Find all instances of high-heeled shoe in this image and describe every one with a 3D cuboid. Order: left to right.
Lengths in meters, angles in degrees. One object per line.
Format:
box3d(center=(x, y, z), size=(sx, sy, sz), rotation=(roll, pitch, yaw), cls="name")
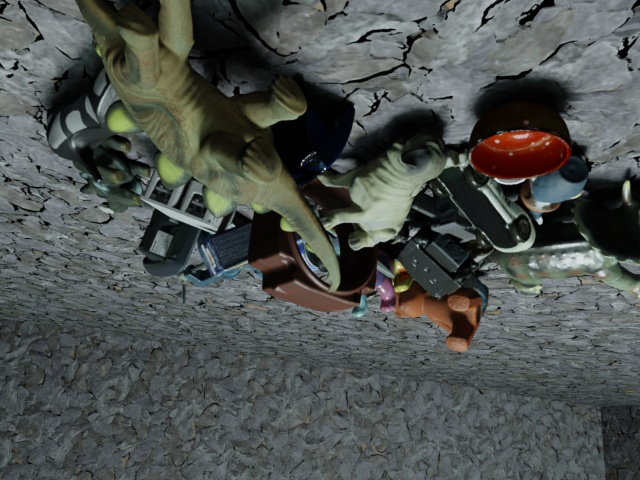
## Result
box3d(center=(-0.279, -0.184, 0.672), size=(0.086, 0.145, 0.248), rotation=(-12, 149, -50), cls="high-heeled shoe")

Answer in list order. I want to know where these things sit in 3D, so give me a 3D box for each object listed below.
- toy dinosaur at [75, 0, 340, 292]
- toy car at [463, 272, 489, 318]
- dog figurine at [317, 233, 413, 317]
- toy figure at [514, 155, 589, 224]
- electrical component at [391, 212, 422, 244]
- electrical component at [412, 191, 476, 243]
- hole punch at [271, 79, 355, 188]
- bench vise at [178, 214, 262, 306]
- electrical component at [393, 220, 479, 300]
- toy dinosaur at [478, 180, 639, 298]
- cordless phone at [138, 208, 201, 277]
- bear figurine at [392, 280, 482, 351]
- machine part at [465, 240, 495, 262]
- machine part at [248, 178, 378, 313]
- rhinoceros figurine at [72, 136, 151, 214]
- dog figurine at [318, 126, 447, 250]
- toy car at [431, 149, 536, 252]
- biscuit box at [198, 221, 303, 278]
box3d(center=(-0.101, -0.101, 0.559), size=(0.471, 0.105, 0.199), rotation=(48, 151, -19), cls="toy dinosaur")
box3d(center=(0.279, 0.102, 1.158), size=(0.162, 0.109, 0.102), rotation=(9, 139, 26), cls="toy car")
box3d(center=(0.076, 0.029, 1.027), size=(0.109, 0.191, 0.219), rotation=(-11, 118, 44), cls="dog figurine")
box3d(center=(0.316, -0.067, 0.748), size=(0.058, 0.064, 0.154), rotation=(-31, 168, -11), cls="toy figure")
box3d(center=(0.115, -0.028, 0.930), size=(0.102, 0.045, 0.078), rotation=(13, 160, -15), cls="electrical component")
box3d(center=(0.196, -0.049, 0.814), size=(0.119, 0.075, 0.048), rotation=(25, 153, -33), cls="electrical component")
box3d(center=(-0.020, -0.116, 0.662), size=(0.092, 0.116, 0.142), rotation=(13, 160, -36), cls="hole punch")
box3d(center=(-0.179, 0.043, 1.078), size=(0.241, 0.129, 0.223), rotation=(-26, 137, 26), cls="bench vise")
box3d(center=(0.195, 0.033, 0.902), size=(0.115, 0.058, 0.134), rotation=(42, 158, 8), cls="electrical component")
box3d(center=(0.370, 0.015, 0.855), size=(0.192, 0.131, 0.405), rotation=(27, 154, -32), cls="toy dinosaur")
box3d(center=(-0.280, 0.014, 1.022), size=(0.089, 0.146, 0.184), rotation=(19, 155, -8), cls="cordless phone")
box3d(center=(0.217, 0.130, 1.073), size=(0.196, 0.120, 0.132), rotation=(10, -164, 28), cls="bear figurine")
box3d(center=(0.245, 0.020, 0.968), size=(0.079, 0.079, 0.243), rotation=(10, 160, -7), cls="machine part")
box3d(center=(-0.002, -0.002, 0.817), size=(0.201, 0.201, 0.087), rotation=(23, 151, -35), cls="machine part")
box3d(center=(-0.336, -0.096, 0.859), size=(0.112, 0.073, 0.190), rotation=(5, 159, 0), cls="rhinoceros figurine")
box3d(center=(0.112, -0.068, 0.743), size=(0.191, 0.121, 0.172), rotation=(-20, 160, 35), cls="dog figurine")
box3d(center=(0.231, -0.054, 0.763), size=(0.201, 0.056, 0.074), rotation=(44, 149, -23), cls="toy car")
box3d(center=(-0.098, -0.002, 0.903), size=(0.203, 0.063, 0.059), rotation=(-22, 175, -35), cls="biscuit box")
